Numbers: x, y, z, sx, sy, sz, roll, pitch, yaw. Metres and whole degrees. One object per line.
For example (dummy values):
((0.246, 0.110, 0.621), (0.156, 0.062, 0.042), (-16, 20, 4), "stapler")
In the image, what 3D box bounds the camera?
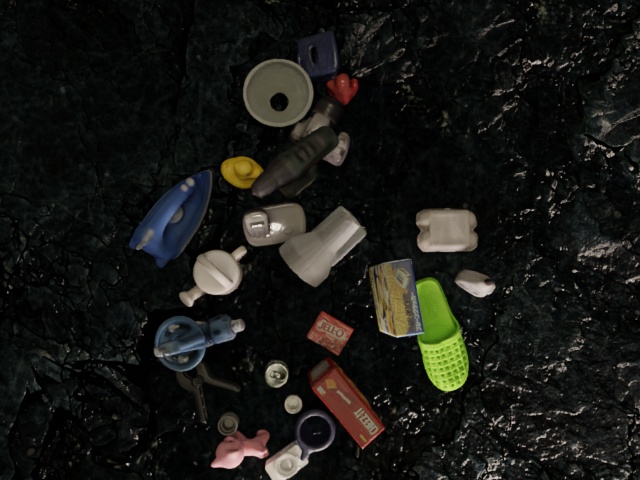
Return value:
((0.017, -0.270, 1.371), (0.143, 0.100, 0.137), (28, 84, -1), "camera")

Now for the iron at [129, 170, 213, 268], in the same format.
((-0.333, -0.068, 1.308), (0.118, 0.141, 0.258), (33, 84, 0), "iron")

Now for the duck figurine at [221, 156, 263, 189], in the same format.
((-0.185, -0.166, 1.355), (0.104, 0.086, 0.077), (15, 84, -2), "duck figurine")

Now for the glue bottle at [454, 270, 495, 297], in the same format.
((0.370, 0.100, 1.325), (0.078, 0.173, 0.037), (35, 84, 0), "glue bottle")

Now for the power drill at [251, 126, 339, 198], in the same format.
((-0.059, -0.161, 1.302), (0.230, 0.208, 0.075), (-41, 88, -6), "power drill")

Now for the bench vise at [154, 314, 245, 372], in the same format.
((-0.277, 0.206, 1.248), (0.207, 0.219, 0.121), (-35, 88, -6), "bench vise")

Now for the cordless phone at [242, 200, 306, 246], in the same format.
((-0.105, -0.045, 1.300), (0.147, 0.185, 0.094), (-13, 86, -5), "cordless phone")

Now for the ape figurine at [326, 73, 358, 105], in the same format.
((0.054, -0.373, 1.387), (0.078, 0.092, 0.076), (14, 84, -2), "ape figurine")

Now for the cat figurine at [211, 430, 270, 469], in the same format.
((-0.177, 0.472, 1.282), (0.128, 0.117, 0.067), (-2, 85, -4), "cat figurine")

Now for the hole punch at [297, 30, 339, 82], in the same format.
((-0.006, -0.440, 1.390), (0.101, 0.091, 0.109), (-9, 85, -4), "hole punch")

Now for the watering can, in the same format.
((-0.234, 0.079, 1.275), (0.101, 0.194, 0.173), (25, 84, -1), "watering can")

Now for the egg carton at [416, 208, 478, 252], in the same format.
((0.305, -0.024, 1.384), (0.150, 0.069, 0.107), (-2, 85, -4), "egg carton")

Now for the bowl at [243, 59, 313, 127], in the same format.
((-0.100, -0.345, 1.383), (0.167, 0.074, 0.167), (0, 85, -4), "bowl")

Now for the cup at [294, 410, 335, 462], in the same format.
((-0.018, 0.439, 1.307), (0.091, 0.095, 0.118), (21, 84, -1), "cup")

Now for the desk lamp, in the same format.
((0.012, 0.005, 1.289), (0.203, 0.213, 0.118), (-44, 88, -6), "desk lamp")
